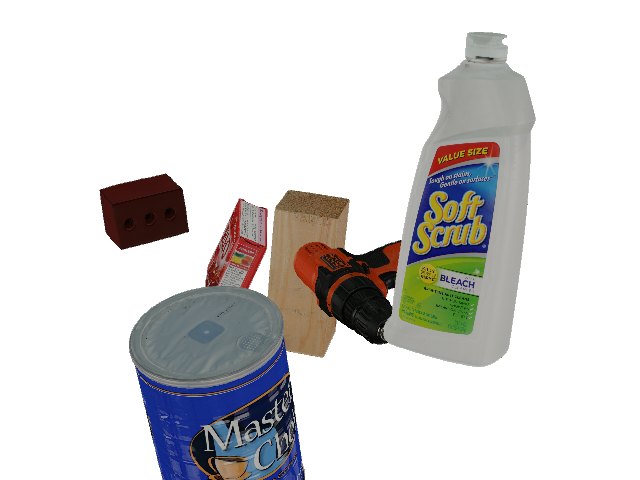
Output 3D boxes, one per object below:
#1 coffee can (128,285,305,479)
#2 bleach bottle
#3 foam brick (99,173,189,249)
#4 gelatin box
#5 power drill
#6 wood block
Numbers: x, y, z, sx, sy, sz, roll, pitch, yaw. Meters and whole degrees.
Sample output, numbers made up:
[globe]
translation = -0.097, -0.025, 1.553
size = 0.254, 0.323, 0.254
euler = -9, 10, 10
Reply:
[coffee can]
translation = -0.068, 0.117, 0.736
size = 0.103, 0.140, 0.103
euler = -5, 32, 3
[bleach bottle]
translation = 0.109, -0.034, 0.825
size = 0.103, 0.251, 0.067
euler = 13, 20, 30
[foam brick]
translation = -0.186, -0.031, 1.122
size = 0.078, 0.053, 0.051
euler = -16, 29, -20
[gelatin box]
translation = -0.073, 0.014, 0.918
size = 0.030, 0.073, 0.089
euler = 22, 21, -13
[power drill]
translation = 0.086, 0.036, 1.081
size = 0.187, 0.057, 0.185
euler = -12, 28, -22
[wood block]
translation = -0.020, 0.045, 1.486
size = 0.090, 0.206, 0.090
euler = 9, 22, 8
